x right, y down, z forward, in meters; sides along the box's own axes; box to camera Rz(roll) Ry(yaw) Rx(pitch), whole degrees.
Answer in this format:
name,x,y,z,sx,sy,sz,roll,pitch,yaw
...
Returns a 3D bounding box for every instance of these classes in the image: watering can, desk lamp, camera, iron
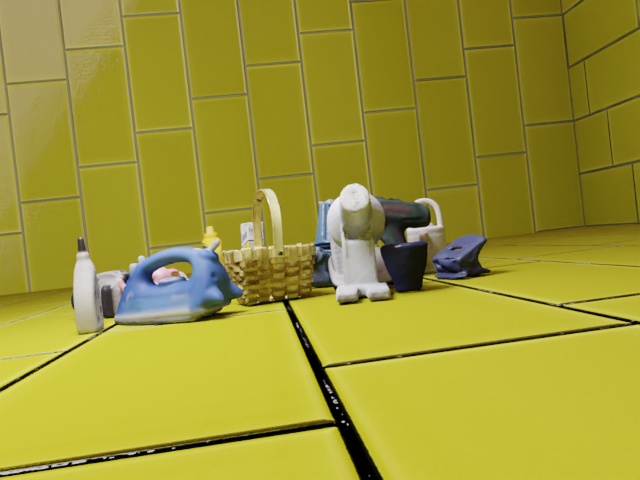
name,x,y,z,sx,sy,sz,roll,pitch,yaw
watering can,0.277,-0.012,1.507,0.101,0.194,0.173,-6,0,-6
desk lamp,0.075,0.003,1.100,0.118,0.213,0.203,-6,0,2
camera,-0.482,0.122,1.307,0.136,0.101,0.143,-6,0,13
iron,-0.283,0.080,1.074,0.257,0.141,0.119,-6,0,16

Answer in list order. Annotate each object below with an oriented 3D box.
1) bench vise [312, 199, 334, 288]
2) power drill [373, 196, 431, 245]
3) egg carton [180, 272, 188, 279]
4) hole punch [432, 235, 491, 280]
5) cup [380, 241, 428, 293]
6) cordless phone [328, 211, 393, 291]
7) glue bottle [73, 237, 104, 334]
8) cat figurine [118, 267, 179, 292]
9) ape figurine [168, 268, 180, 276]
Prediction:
name,x,y,z,sx,sy,sz,roll,pitch,yaw
bench vise,0.025,0.004,1.442,0.121,0.220,0.208,-6,0,8
power drill,0.154,-0.005,1.368,0.229,0.208,0.075,-6,1,-3
egg carton,-0.469,0.134,1.696,0.107,0.069,0.151,-6,0,40
hole punch,0.309,0.037,1.263,0.101,0.091,0.108,-7,0,-26
cup,0.164,0.053,1.113,0.091,0.095,0.118,-6,0,-3
cordless phone,0.087,0.016,1.230,0.147,0.185,0.094,-6,1,-3
glue bottle,-0.424,0.080,1.041,0.037,0.173,0.078,-7,1,-9
cat figurine,-0.361,0.100,1.200,0.127,0.118,0.067,-6,1,1
ape figurine,-0.326,0.109,1.286,0.078,0.092,0.076,-7,0,-20
